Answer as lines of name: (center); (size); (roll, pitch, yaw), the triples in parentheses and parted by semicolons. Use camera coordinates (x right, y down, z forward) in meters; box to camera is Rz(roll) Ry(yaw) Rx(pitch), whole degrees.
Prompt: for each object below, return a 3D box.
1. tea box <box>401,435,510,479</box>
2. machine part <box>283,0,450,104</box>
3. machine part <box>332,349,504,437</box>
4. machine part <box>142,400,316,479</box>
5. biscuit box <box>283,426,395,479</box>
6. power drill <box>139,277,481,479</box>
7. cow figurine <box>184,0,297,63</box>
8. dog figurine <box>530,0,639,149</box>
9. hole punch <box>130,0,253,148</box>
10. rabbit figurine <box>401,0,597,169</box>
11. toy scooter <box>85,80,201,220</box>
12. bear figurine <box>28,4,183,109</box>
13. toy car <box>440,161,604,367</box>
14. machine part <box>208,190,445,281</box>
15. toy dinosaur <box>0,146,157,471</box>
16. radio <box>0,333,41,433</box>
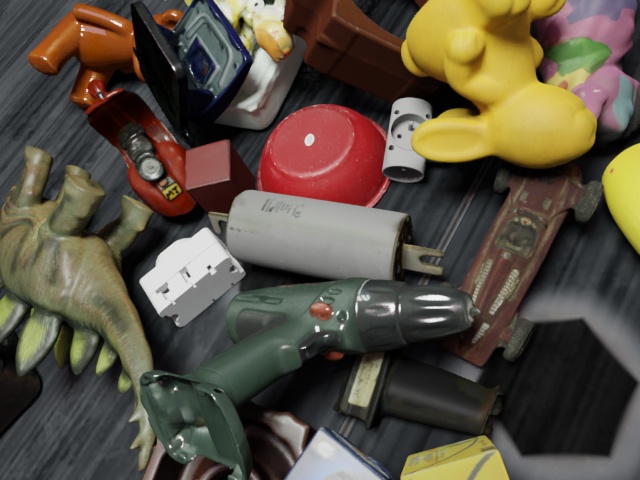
tea box: (0.111, 0.225, 0.350); (0.068, 0.098, 0.169); (-18, 71, 7)
machine part: (0.071, -0.256, 0.573); (0.201, 0.087, 0.201); (18, 65, -18)
machine part: (0.083, 0.130, 0.459); (0.139, 0.039, 0.084); (7, 59, 22)
machine part: (-0.071, 0.219, 0.451); (0.179, 0.056, 0.179); (-6, 64, 13)
biscuit box: (-0.029, 0.232, 0.368); (0.063, 0.059, 0.202); (31, 78, 25)
power drill: (-0.018, 0.087, 0.418); (0.232, 0.085, 0.207); (-3, 24, 39)
cow figurine: (-0.074, -0.263, 0.616); (0.168, 0.068, 0.098); (36, 72, 28)
dog figurine: (0.227, -0.186, 0.515); (0.191, 0.108, 0.219); (20, 74, -9)
hole punch: (-0.141, -0.191, 0.583); (0.092, 0.115, 0.142); (-30, 78, -26)
rabbit figurine: (0.148, -0.127, 0.450); (0.162, 0.122, 0.173); (-39, 87, 34)
toy scooter: (-0.203, -0.109, 0.610); (0.075, 0.135, 0.184); (-36, 61, -4)
bear figurine: (-0.248, -0.234, 0.700); (0.196, 0.120, 0.132); (19, 75, 19)
toy car: (0.169, 0.012, 0.472); (0.089, 0.053, 0.202); (28, 83, 24)
machine part: (-0.001, -0.002, 0.522); (0.243, 0.079, 0.079); (11, 68, 20)
toy dinosaur: (-0.261, 0.032, 0.556); (0.472, 0.105, 0.198); (28, 91, 44)
radio: (-0.417, 0.126, 0.592); (0.131, 0.073, 0.230); (-44, 61, -7)
